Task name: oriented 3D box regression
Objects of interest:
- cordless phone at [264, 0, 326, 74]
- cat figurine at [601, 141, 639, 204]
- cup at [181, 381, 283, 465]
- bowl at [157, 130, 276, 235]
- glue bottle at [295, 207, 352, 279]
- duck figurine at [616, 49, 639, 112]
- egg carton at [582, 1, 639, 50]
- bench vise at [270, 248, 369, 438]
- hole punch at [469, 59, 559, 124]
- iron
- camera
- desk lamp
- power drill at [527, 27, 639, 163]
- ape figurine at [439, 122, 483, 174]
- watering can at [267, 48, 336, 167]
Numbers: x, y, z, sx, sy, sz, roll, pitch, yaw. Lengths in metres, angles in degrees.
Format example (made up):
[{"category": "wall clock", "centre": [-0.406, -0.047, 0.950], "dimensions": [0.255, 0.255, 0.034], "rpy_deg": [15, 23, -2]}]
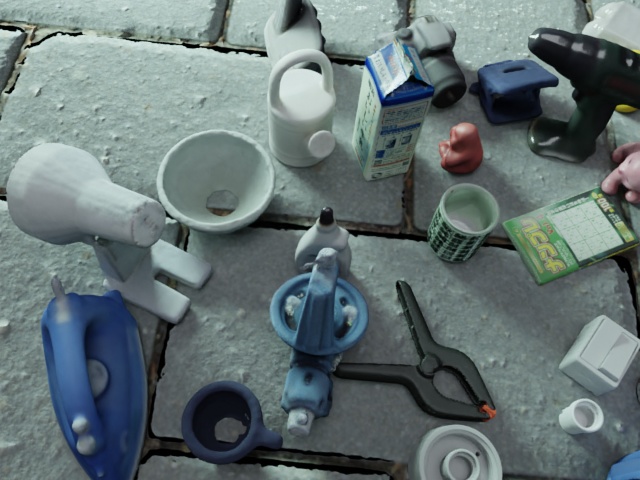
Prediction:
[{"category": "cordless phone", "centre": [-0.040, -0.356, 0.913], "dimensions": [0.094, 0.185, 0.147], "rpy_deg": [-13, 65, -9]}, {"category": "cat figurine", "centre": [0.487, -0.115, 0.861], "dimensions": [0.067, 0.118, 0.128], "rpy_deg": [23, 65, 9]}, {"category": "cup", "centre": [-0.098, 0.225, 0.679], "dimensions": [0.117, 0.095, 0.092], "rpy_deg": [17, 65, 6]}, {"category": "bowl", "centre": [-0.146, -0.073, 0.832], "dimensions": [0.167, 0.075, 0.167], "rpy_deg": [1, 64, -2]}, {"category": "glue bottle", "centre": [0.007, 0.003, 0.748], "dimensions": [0.078, 0.173, 0.037], "rpy_deg": [14, 64, 4]}, {"category": "duck figurine", "centre": [0.514, -0.274, 0.958], "dimensions": [0.077, 0.086, 0.104], "rpy_deg": [-23, 67, -13]}, {"category": "egg carton", "centre": [0.541, -0.350, 1.005], "dimensions": [0.150, 0.069, 0.107], "rpy_deg": [34, 67, 13]}, {"category": "bench vise", "centre": [0.006, 0.114, 0.669], "dimensions": [0.121, 0.220, 0.207], "rpy_deg": [-7, 65, -6]}, {"category": "hole punch", "centre": [0.315, -0.257, 0.936], "dimensions": [0.109, 0.091, 0.101], "rpy_deg": [-12, 65, -9]}, {"category": "iron", "centre": [-0.271, 0.172, 0.670], "dimensions": [0.119, 0.141, 0.258], "rpy_deg": [-16, 66, -10]}, {"category": "camera", "centre": [0.172, -0.288, 0.939], "dimensions": [0.143, 0.101, 0.136], "rpy_deg": [-17, 66, -11]}, {"category": "desk lamp", "centre": [-0.254, -0.010, 0.719], "dimensions": [0.203, 0.213, 0.118], "rpy_deg": [24, 65, 9]}, {"category": "power drill", "centre": [0.391, -0.209, 0.852], "dimensions": [0.229, 0.208, 0.075], "rpy_deg": [13, 64, 3]}, {"category": "ape figurine", "centre": [0.218, -0.146, 0.877], "dimensions": [0.076, 0.092, 0.078], "rpy_deg": [36, 68, 14]}, {"category": "watering can", "centre": [-0.022, -0.193, 0.830], "dimensions": [0.101, 0.194, 0.172], "rpy_deg": [-38, 71, -19]}]
